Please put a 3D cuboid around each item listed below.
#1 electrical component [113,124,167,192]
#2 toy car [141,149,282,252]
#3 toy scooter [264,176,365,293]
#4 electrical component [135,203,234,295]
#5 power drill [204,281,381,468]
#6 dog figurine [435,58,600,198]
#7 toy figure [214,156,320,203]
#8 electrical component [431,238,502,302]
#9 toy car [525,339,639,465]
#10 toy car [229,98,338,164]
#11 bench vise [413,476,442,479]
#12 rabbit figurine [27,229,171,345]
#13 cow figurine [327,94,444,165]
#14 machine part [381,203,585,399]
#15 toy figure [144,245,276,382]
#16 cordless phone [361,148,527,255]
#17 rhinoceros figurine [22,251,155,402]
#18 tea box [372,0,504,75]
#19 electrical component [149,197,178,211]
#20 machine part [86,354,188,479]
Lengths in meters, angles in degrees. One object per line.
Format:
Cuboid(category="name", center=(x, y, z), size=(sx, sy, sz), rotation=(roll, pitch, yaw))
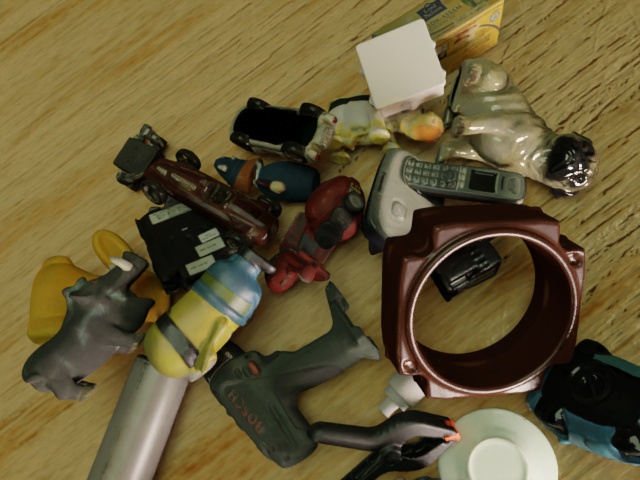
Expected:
Cuboid(category="electrical component", center=(-0.277, -0.128, 0.827), size=(0.078, 0.045, 0.102), rotation=(32, 81, 18))
Cuboid(category="toy car", center=(-0.146, -0.058, 0.718), size=(0.202, 0.053, 0.089), rotation=(31, 58, 10))
Cuboid(category="toy scooter", center=(-0.001, -0.002, 0.675), size=(0.075, 0.135, 0.184), rotation=(38, 90, -13))
Cuboid(category="electrical component", center=(-0.176, 0.011, 0.736), size=(0.115, 0.058, 0.134), rotation=(-23, 63, -15))
Cuboid(category="power drill", center=(-0.045, 0.141, 0.672), size=(0.207, 0.086, 0.232), rotation=(-35, 65, -5))
Cuboid(category="dog figurine", center=(0.263, -0.153, 0.701), size=(0.191, 0.121, 0.172), rotation=(13, 79, 2))
Cuboid(category="toy figure", center=(-0.078, -0.088, 0.761), size=(0.155, 0.064, 0.057), rotation=(9, 89, 14))
Cuboid(category="electrical component", center=(0.195, 0.023, 0.662), size=(0.119, 0.074, 0.048), rotation=(-28, 69, -1))
Cuboid(category="toy car", center=(0.313, 0.181, 0.564), size=(0.109, 0.102, 0.162), rotation=(-52, 26, -14))
Cuboid(category="toy car", center=(-0.056, -0.152, 0.749), size=(0.202, 0.056, 0.073), rotation=(19, 82, 42))
Cuboid(category="bench vise", center=(0.119, 0.329, 0.501), size=(0.129, 0.240, 0.224), rotation=(-11, 55, 12))
Cuboid(category="rabbit figurine", center=(-0.294, 0.076, 0.746), size=(0.173, 0.121, 0.162), rotation=(-2, 62, -3))
Cuboid(category="cow figurine", center=(0.086, -0.165, 0.741), size=(0.168, 0.068, 0.098), rotation=(-4, 64, 22))
Cuboid(category="machine part", center=(0.172, 0.066, 0.582), size=(0.201, 0.087, 0.201), rotation=(-2, 105, -6))
Cuboid(category="toy figure", center=(-0.132, 0.084, 0.646), size=(0.089, 0.082, 0.180), rotation=(34, 82, 6))
Cuboid(category="cordless phone", center=(0.154, -0.037, 0.661), size=(0.184, 0.088, 0.146), rotation=(7, 54, 17))
Cuboid(category="rhinoceros figurine", center=(-0.269, 0.102, 0.650), size=(0.112, 0.073, 0.190), rotation=(37, 70, -7))
Cuboid(category="tea box", center=(0.164, -0.281, 0.753), size=(0.170, 0.098, 0.068), rotation=(-32, 70, -1))
Cuboid(category="electrical component", center=(-0.208, -0.060, 0.803), size=(0.094, 0.021, 0.063), rotation=(0, 73, 12))
Cuboid(category="machine part", center=(-0.229, 0.237, 0.682), size=(0.079, 0.079, 0.243), rotation=(13, 76, 16))
